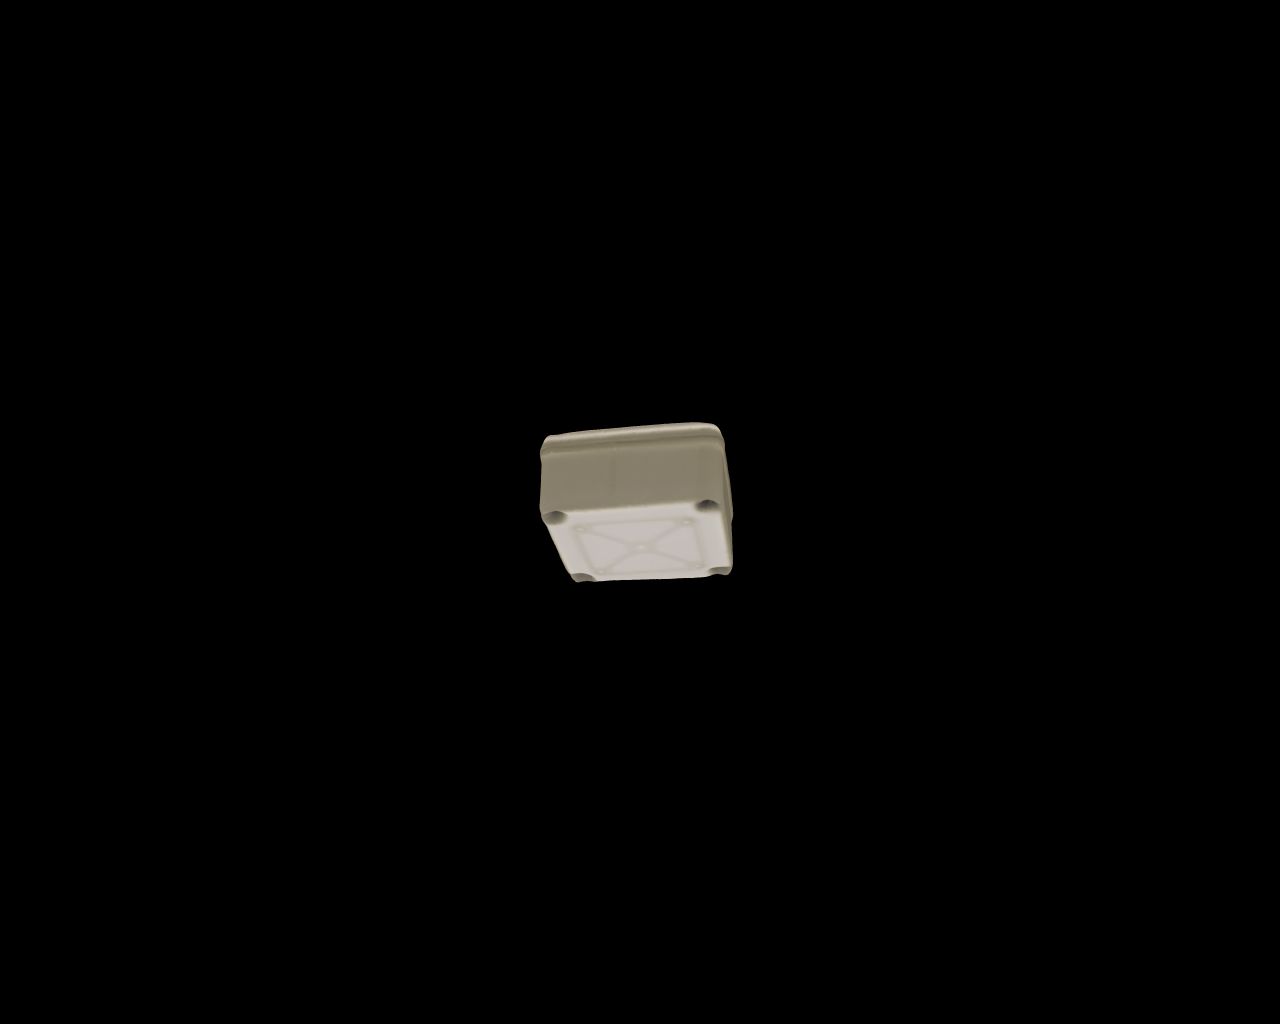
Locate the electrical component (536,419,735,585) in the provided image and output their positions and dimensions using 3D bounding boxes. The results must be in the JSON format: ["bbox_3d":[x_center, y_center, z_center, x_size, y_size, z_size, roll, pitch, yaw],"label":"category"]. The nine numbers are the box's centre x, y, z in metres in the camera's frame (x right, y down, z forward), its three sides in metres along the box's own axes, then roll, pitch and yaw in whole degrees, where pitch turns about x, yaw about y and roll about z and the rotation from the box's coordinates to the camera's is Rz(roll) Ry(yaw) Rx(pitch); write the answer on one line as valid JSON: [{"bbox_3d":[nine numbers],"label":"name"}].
[{"bbox_3d":[0.001,-0.003,0.650,0.109,0.056,0.108,-4,-28,7],"label":"electrical component"}]
